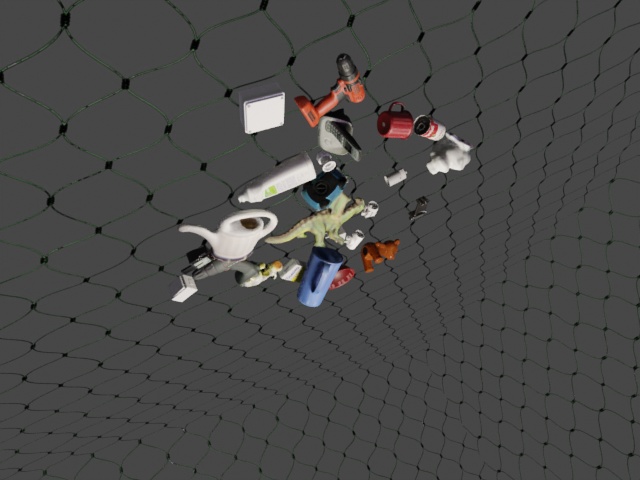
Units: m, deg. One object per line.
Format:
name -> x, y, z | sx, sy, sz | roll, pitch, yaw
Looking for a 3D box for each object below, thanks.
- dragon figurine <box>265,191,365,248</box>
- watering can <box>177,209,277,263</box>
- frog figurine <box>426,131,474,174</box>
dragon figurine -> 0.006, -0.094, 1.869 | 0.412, 0.124, 0.238 | -6, 126, -39
watering can -> -0.305, -0.016, 1.671 | 0.349, 0.106, 0.219 | -10, 147, -32
frog figurine -> 0.464, -0.297, 1.869 | 0.159, 0.138, 0.123 | -53, 176, 5
